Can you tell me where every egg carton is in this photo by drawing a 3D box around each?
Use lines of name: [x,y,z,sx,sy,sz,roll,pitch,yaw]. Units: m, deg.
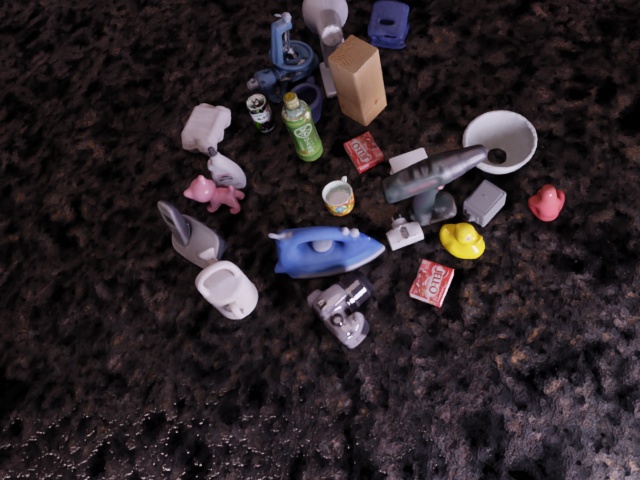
egg carton: [-0.307,-0.300,1.549,0.107,0.069,0.150,12,68,18]

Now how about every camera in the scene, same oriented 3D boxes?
camera: [0.059,0.138,1.245,0.137,0.101,0.143,-41,64,-8]

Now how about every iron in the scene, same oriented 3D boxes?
iron: [0.012,0.005,1.295,0.258,0.142,0.118,-7,64,9]

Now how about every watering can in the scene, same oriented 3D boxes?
watering can: [-0.219,0.096,1.273,0.172,0.194,0.101,34,76,24]

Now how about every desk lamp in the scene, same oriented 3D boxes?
desk lamp: [0.034,-0.523,1.499,0.118,0.214,0.203,-15,63,5]

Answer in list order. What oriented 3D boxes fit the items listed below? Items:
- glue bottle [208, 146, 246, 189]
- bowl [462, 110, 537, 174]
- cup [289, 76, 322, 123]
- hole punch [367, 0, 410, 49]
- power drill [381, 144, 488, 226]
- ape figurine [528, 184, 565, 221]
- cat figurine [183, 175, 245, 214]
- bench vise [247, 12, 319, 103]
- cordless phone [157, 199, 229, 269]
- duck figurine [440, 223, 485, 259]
glue bottle: [-0.243,-0.180,1.420,0.078,0.173,0.037,-13,63,7]
bowl: [0.420,-0.218,1.349,0.167,0.075,0.167,-5,64,10]
cup: [-0.030,-0.360,1.503,0.091,0.095,0.118,8,67,16]
hole punch: [0.189,-0.589,1.565,0.108,0.091,0.101,13,69,18]
power drill: [0.253,-0.118,1.263,0.229,0.209,0.075,-17,63,4]
ape figurine: [0.500,-0.090,1.261,0.077,0.092,0.076,3,66,14]
cat figurine: [-0.267,-0.120,1.428,0.127,0.118,0.067,1,65,13]
bench vise: [-0.100,-0.472,1.501,0.121,0.220,0.207,30,75,23]
cordless phone: [-0.308,-0.017,1.350,0.147,0.185,0.094,27,73,22]
duck figurine: [0.314,-0.010,1.267,0.104,0.086,0.077,29,74,23]
